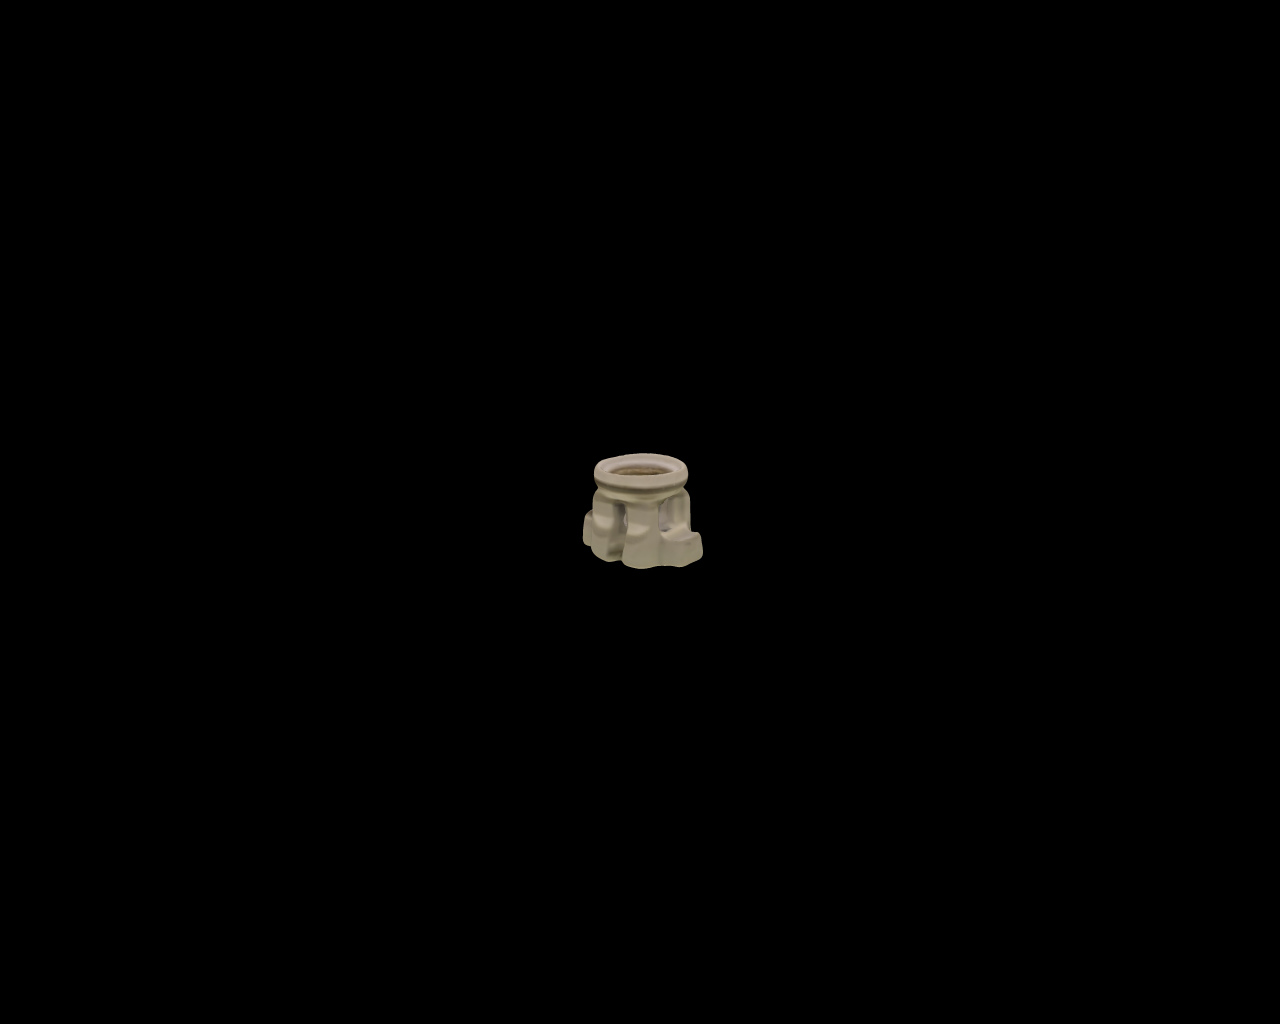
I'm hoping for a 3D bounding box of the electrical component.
[{"bbox_3d":[0.001,-0.003,0.650,0.078,0.056,0.058,14,22,36],"label":"electrical component"}]
